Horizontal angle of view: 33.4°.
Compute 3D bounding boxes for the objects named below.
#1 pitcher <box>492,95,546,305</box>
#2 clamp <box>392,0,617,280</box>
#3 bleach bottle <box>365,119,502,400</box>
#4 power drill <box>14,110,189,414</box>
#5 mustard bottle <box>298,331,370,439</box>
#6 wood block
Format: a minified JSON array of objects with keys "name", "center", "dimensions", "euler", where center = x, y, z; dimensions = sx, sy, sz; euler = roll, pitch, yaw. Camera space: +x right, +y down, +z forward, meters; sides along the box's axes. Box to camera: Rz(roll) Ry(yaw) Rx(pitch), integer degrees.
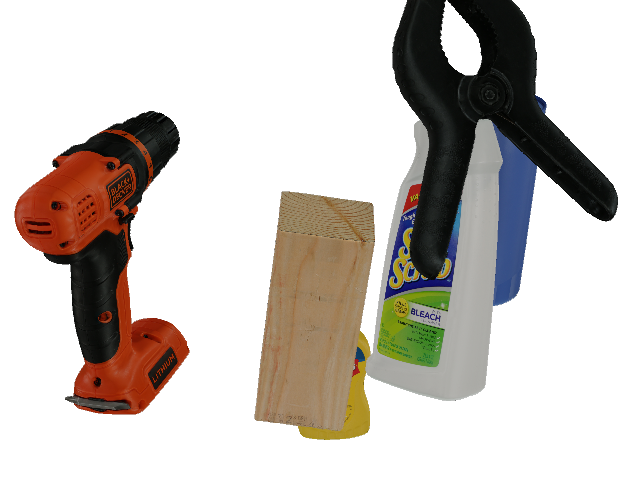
[{"name":"pitcher","center":[0.180,-0.046,1.226],"dimensions":[0.149,0.243,0.145],"euler":[-9,24,-21]},{"name":"clamp","center":[0.077,-0.066,0.566],"dimensions":[0.120,0.171,0.039],"euler":[-27,2,-19]},{"name":"bleach bottle","center":[0.095,-0.004,0.866],"dimensions":[0.103,0.251,0.067],"euler":[13,15,42]},{"name":"power drill","center":[-0.142,0.014,0.765],"dimensions":[0.057,0.188,0.184],"euler":[2,26,21]},{"name":"mustard bottle","center":[0.018,0.164,1.400],"dimensions":[0.096,0.192,0.058],"euler":[-1,16,-4]},{"name":"wood block","center":[-0.007,0.069,1.024],"dimensions":[0.090,0.206,0.091],"euler":[8,26,-2]}]
